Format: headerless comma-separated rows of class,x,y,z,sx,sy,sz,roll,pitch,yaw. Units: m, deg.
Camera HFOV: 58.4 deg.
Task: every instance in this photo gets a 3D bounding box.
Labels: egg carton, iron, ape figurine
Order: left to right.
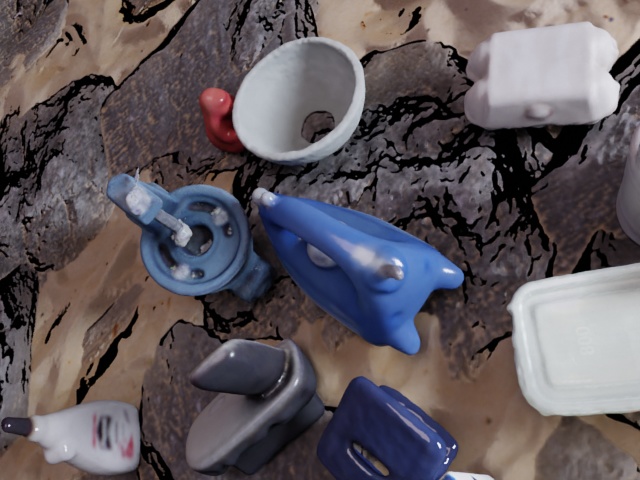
ape figurine,-0.118,-0.156,0.722,0.076,0.092,0.078,-12,65,18
iron,0.005,0.002,0.576,0.257,0.142,0.119,30,82,30
egg carton,0.227,-0.165,0.597,0.150,0.070,0.107,0,69,22

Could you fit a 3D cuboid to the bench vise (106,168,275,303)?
bench vise,-0.171,-0.014,0.610,0.206,0.220,0.121,12,74,26

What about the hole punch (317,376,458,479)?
hole punch,0.056,0.189,0.506,0.108,0.091,0.101,34,84,30

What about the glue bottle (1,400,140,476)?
glue bottle,-0.249,0.197,0.581,0.037,0.173,0.078,-22,62,13

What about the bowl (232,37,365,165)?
bowl,-0.016,-0.154,0.689,0.167,0.075,0.167,-8,66,19

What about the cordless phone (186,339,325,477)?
cordless phone,-0.087,0.147,0.528,0.147,0.185,0.094,-44,59,0

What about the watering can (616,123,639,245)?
watering can,0.302,-0.059,0.449,0.101,0.194,0.172,-37,60,5
